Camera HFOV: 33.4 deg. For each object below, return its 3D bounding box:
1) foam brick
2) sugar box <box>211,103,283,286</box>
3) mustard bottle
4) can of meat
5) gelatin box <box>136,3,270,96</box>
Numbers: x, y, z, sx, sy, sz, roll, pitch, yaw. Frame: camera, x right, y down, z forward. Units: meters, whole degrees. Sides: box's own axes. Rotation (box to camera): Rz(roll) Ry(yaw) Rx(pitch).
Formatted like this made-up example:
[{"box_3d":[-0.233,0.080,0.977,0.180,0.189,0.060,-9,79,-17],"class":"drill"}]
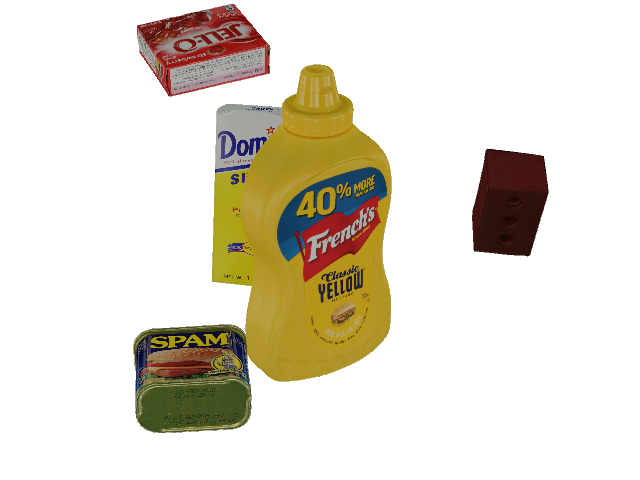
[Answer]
[{"box_3d":[0.165,-0.033,0.938,0.053,0.078,0.051,5,44,1],"class":"foam brick"},{"box_3d":[-0.058,-0.043,1.056,0.093,0.176,0.048,5,16,10],"class":"sugar box"},{"box_3d":[-0.001,-0.012,0.642,0.096,0.192,0.058,-18,33,-28],"class":"mustard bottle"},{"box_3d":[-0.110,0.119,0.920,0.102,0.057,0.084,-3,27,-7],"class":"can of meat"},{"box_3d":[-0.094,-0.155,0.859,0.089,0.030,0.073,-17,44,-19],"class":"gelatin box"}]
